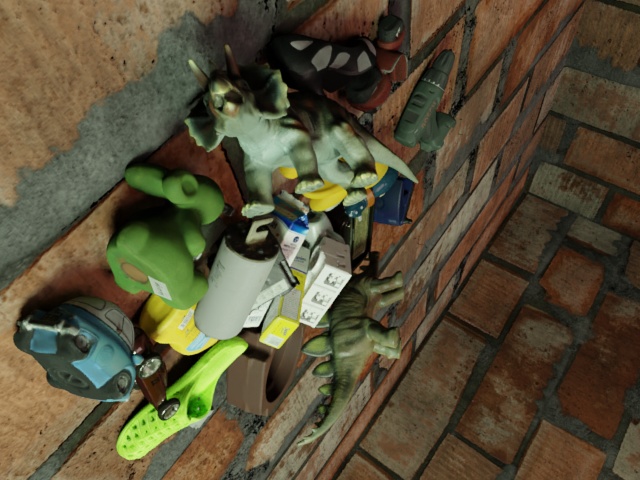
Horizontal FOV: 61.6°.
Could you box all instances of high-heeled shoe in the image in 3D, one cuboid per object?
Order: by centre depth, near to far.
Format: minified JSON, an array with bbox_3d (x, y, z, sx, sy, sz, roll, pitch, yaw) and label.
[{"bbox_3d":[0.007,-0.295,0.829,0.145,0.086,0.249,49,42,-27],"label":"high-heeled shoe"}]

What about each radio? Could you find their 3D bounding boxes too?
[{"bbox_3d":[0.055,-0.016,1.186,0.131,0.073,0.229,-46,152,-30],"label":"radio"}]

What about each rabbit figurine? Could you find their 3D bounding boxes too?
[{"bbox_3d":[-0.190,-0.027,0.676,0.158,0.121,0.170,76,33,-45],"label":"rabbit figurine"},{"bbox_3d":[0.021,-0.130,0.872,0.162,0.173,0.121,-60,161,-11],"label":"rabbit figurine"}]

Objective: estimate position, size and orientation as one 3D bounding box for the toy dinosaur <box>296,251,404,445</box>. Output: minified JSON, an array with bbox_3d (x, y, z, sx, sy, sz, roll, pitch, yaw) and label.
[{"bbox_3d":[0.066,0.188,1.079,0.471,0.199,0.104,-75,158,-44],"label":"toy dinosaur"}]

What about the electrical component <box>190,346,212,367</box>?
[{"bbox_3d":[-0.210,0.222,0.990,0.063,0.021,0.094,-19,133,-57],"label":"electrical component"}]

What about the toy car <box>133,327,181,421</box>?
[{"bbox_3d":[-0.252,0.192,0.787,0.053,0.089,0.201,-41,148,-30],"label":"toy car"}]

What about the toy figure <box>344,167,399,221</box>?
[{"bbox_3d":[0.097,-0.097,1.068,0.154,0.064,0.058,-43,-165,-27],"label":"toy figure"}]

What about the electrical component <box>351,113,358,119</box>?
[{"bbox_3d":[0.030,-0.175,0.994,0.119,0.048,0.074,-61,155,-3],"label":"electrical component"}]

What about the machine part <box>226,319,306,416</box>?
[{"bbox_3d":[-0.106,0.228,1.077,0.201,0.087,0.201,-47,147,-57],"label":"machine part"}]

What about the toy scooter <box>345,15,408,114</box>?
[{"bbox_3d":[0.113,-0.302,0.986,0.184,0.075,0.135,-63,158,-7],"label":"toy scooter"}]

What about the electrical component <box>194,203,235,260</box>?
[{"bbox_3d":[-0.168,-0.014,0.781,0.102,0.045,0.078,-52,153,-18],"label":"electrical component"}]

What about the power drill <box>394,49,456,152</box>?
[{"bbox_3d":[0.271,-0.310,1.283,0.232,0.086,0.207,-60,160,1],"label":"power drill"}]

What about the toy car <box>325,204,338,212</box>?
[{"bbox_3d":[0.054,-0.138,1.070,0.202,0.056,0.073,-46,152,-29],"label":"toy car"}]

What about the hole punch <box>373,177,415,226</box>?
[{"bbox_3d":[0.142,-0.095,1.211,0.092,0.142,0.115,5,98,-66],"label":"hole punch"}]

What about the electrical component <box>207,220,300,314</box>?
[{"bbox_3d":[-0.110,0.039,0.848,0.115,0.134,0.058,-29,-167,-7],"label":"electrical component"}]

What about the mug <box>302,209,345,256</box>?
[{"bbox_3d":[-0.002,-0.003,1.058,0.081,0.110,0.107,-46,140,-33],"label":"mug"}]

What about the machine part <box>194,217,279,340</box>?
[{"bbox_3d":[-0.119,0.059,0.744,0.079,0.079,0.243,-31,157,-48],"label":"machine part"}]

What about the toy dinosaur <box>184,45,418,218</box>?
[{"bbox_3d":[-0.018,-0.142,0.723,0.131,0.192,0.404,-24,171,38],"label":"toy dinosaur"}]

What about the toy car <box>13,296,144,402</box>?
[{"bbox_3d":[-0.283,0.122,0.655,0.161,0.109,0.103,75,26,-43],"label":"toy car"}]
